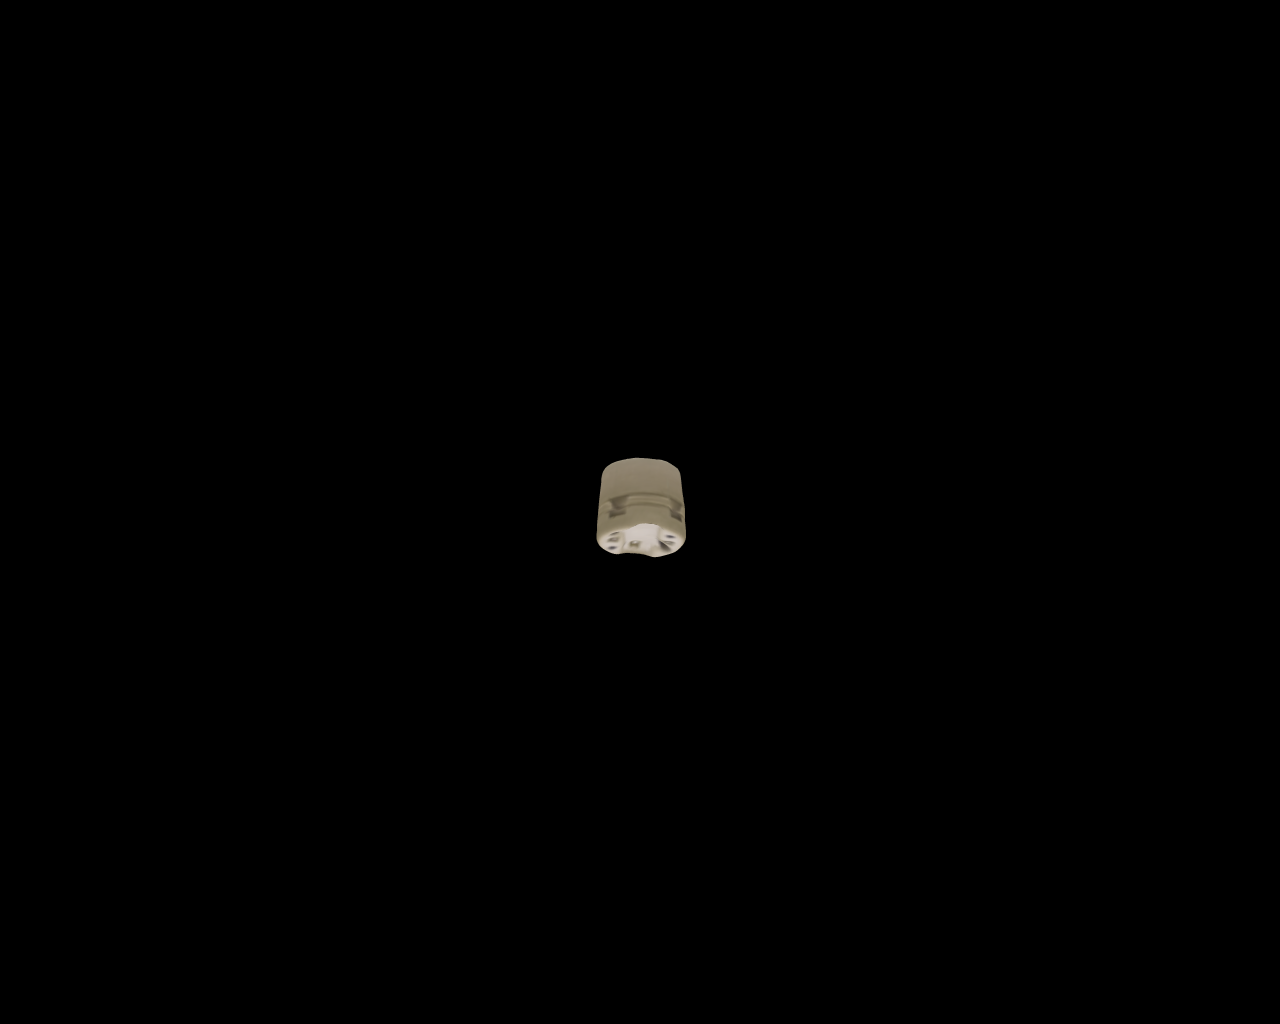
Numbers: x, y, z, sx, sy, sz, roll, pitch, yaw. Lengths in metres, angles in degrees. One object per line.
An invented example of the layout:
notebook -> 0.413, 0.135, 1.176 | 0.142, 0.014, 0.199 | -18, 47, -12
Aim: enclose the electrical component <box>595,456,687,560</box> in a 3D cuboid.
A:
electrical component -> 0.001, -0.003, 0.650 | 0.055, 0.047, 0.055 | 0, -23, 0
